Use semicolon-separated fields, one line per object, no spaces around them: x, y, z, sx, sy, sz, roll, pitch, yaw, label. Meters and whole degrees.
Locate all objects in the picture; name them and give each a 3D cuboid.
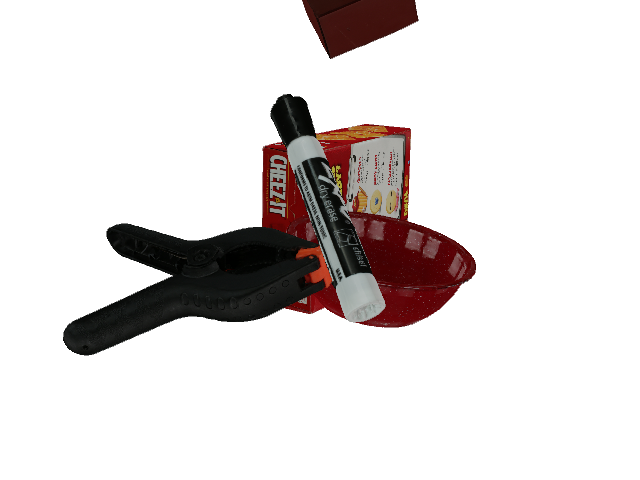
0.028;-0.186;0.814;0.078;0.053;0.051;-24;-32;-1;foam brick
0.019;-0.031;1.129;0.072;0.164;0.213;9;16;30;cracker box
0.047;0.029;0.897;0.162;0.055;0.162;9;20;-3;bowl
-0.082;0.030;0.689;0.172;0.039;0.120;-2;44;20;clamp
0.001;-0.019;0.495;0.020;0.121;0.020;-16;-27;-9;marker
